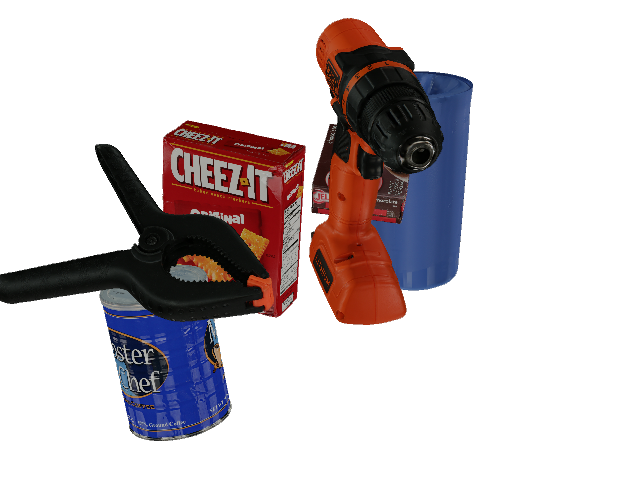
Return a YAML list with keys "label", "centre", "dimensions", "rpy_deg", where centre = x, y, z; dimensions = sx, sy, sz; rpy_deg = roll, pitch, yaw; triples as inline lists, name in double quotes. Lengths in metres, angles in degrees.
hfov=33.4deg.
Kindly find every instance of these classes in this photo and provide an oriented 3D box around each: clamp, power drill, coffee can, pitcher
- label: "clamp"
  centre: [-0.130, 0.001, 0.834]
  dimensions: [0.210, 0.164, 0.036]
  rpy_deg: [13, -35, 13]
- label: "power drill"
  centre: [0.035, -0.038, 0.726]
  dimensions: [0.057, 0.188, 0.184]
  rpy_deg: [-2, 32, -12]
- label: "coffee can"
  centre: [-0.148, 0.106, 1.026]
  dimensions: [0.103, 0.140, 0.103]
  rpy_deg: [-8, 17, 2]
- label: "pitcher"
  centre: [0.115, -0.074, 1.251]
  dimensions: [0.149, 0.243, 0.145]
  rpy_deg: [-5, 23, -7]

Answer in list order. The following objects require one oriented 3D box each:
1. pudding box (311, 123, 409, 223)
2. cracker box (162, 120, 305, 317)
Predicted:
- label: "pudding box"
  centre: [0.043, -0.067, 1.056]
  dimensions: [0.090, 0.039, 0.113]
  rpy_deg: [8, 38, 5]
- label: "cracker box"
  centre: [-0.110, -0.024, 1.315]
  dimensions: [0.164, 0.214, 0.072]
  rpy_deg: [14, 29, 18]
